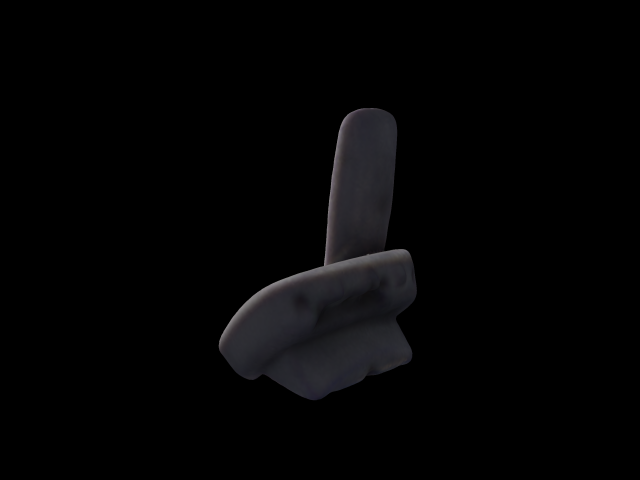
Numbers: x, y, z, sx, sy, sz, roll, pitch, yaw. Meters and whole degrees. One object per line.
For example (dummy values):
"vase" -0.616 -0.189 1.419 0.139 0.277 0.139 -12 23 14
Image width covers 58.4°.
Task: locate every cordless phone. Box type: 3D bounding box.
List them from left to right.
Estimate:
"cordless phone" 0.004 0.001 0.400 0.093 0.185 0.148 8 13 39
